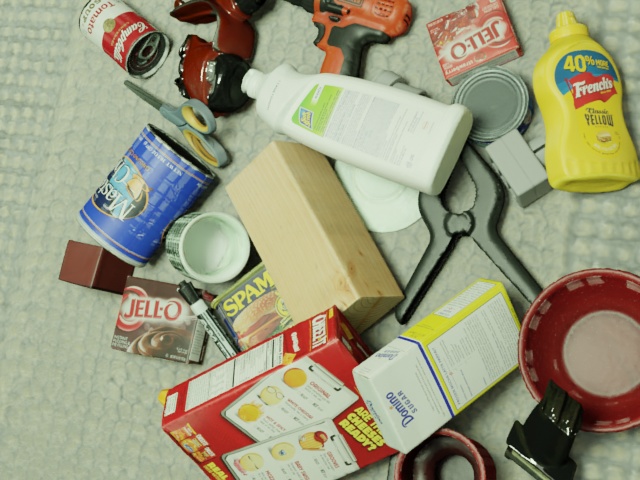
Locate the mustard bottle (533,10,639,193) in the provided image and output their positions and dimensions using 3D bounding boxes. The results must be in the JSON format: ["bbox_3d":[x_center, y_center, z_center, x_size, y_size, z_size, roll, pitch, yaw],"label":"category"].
[{"bbox_3d":[0.269,-0.147,1.102,0.096,0.058,0.191,-1,74,-20],"label":"mustard bottle"}]

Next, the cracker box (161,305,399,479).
[{"bbox_3d":[-0.032,0.183,1.116,0.214,0.164,0.072,-28,29,15],"label":"cracker box"}]

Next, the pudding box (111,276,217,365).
[{"bbox_3d":[-0.185,0.096,1.264,0.114,0.039,0.090,8,81,23],"label":"pudding box"}]

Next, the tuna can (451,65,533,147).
[{"bbox_3d":[0.188,-0.144,1.162,0.086,0.033,0.086,-5,78,21],"label":"tuna can"}]

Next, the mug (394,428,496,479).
[{"bbox_3d":[0.132,0.250,1.078,0.093,0.081,0.117,-11,75,20],"label":"mug"}]

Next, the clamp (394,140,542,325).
[{"bbox_3d":[0.163,-0.011,1.143,0.165,0.036,0.210,1,83,22],"label":"clamp"}]

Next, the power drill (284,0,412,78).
[{"bbox_3d":[-0.005,-0.220,1.244,0.185,0.057,0.187,21,88,25],"label":"power drill"}]

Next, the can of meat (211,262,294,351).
[{"bbox_3d":[-0.059,0.081,1.207,0.102,0.057,0.084,-37,71,12],"label":"can of meat"}]

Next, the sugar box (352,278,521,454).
[{"bbox_3d":[0.123,0.123,1.062,0.176,0.048,0.093,-31,108,-19],"label":"sugar box"}]

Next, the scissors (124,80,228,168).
[{"bbox_3d":[-0.180,-0.165,1.296,0.016,0.096,0.202,-35,66,-26],"label":"scissors"}]

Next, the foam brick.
[{"bbox_3d":[-0.268,0.034,1.290,0.053,0.078,0.051,12,86,24],"label":"foam brick"}]

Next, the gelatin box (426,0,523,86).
[{"bbox_3d":[0.171,-0.223,1.187,0.089,0.030,0.073,-22,72,17],"label":"gelatin box"}]

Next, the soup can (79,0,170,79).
[{"bbox_3d":[-0.248,-0.259,1.347,0.102,0.068,0.068,41,96,25],"label":"soup can"}]

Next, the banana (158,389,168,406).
[{"bbox_3d":[-0.090,0.180,1.204,0.198,0.037,0.069,-18,91,23],"label":"banana"}]

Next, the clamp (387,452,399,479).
[{"bbox_3d":[0.072,0.294,1.119,0.120,0.039,0.171,-39,65,16],"label":"clamp"}]

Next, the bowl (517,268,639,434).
[{"bbox_3d":[0.281,0.111,1.059,0.162,0.055,0.162,-4,78,21],"label":"bowl"}]

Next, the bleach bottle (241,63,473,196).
[{"bbox_3d":[0.030,-0.137,1.152,0.251,0.068,0.102,25,89,20],"label":"bleach bottle"}]

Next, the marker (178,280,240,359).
[{"bbox_3d":[-0.124,0.097,1.220,0.020,0.020,0.121,-33,97,13],"label":"marker"}]

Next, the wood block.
[{"bbox_3d":[-0.007,0.001,1.170,0.091,0.090,0.206,-42,65,29],"label":"wood block"}]

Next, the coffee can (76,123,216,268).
[{"bbox_3d":[-0.206,-0.053,1.268,0.103,0.102,0.140,42,96,24],"label":"coffee can"}]
